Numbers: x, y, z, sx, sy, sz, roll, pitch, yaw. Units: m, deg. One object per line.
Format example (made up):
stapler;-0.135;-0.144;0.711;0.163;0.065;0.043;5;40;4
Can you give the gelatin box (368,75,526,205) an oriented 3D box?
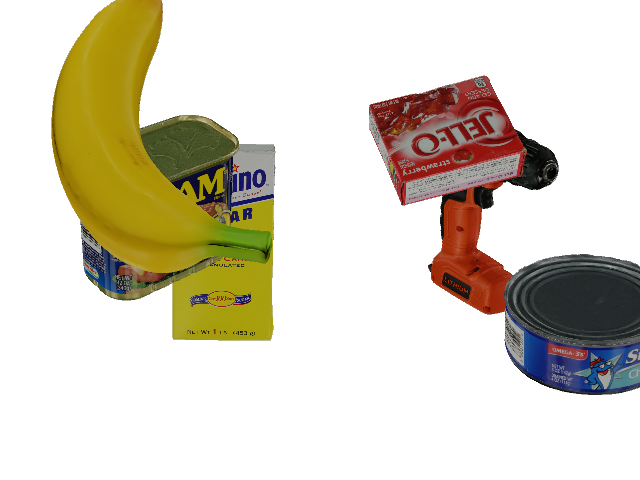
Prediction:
gelatin box;0.085;-0.069;0.726;0.089;0.073;0.030;-15;-35;-6

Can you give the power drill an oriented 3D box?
power drill;0.160;-0.027;1.029;0.057;0.188;0.185;-16;27;-25

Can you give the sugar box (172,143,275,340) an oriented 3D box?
sugar box;-0.088;0.001;0.968;0.093;0.176;0.048;0;14;-2

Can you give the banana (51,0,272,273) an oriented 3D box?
banana;-0.082;-0.048;0.461;0.069;0.037;0.198;-8;45;-20

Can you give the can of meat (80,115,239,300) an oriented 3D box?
can of meat;-0.102;-0.020;0.668;0.101;0.084;0.058;-25;45;-36

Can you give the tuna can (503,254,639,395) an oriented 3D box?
tuna can;0.138;0.042;0.551;0.086;0.034;0.086;-4;28;2
